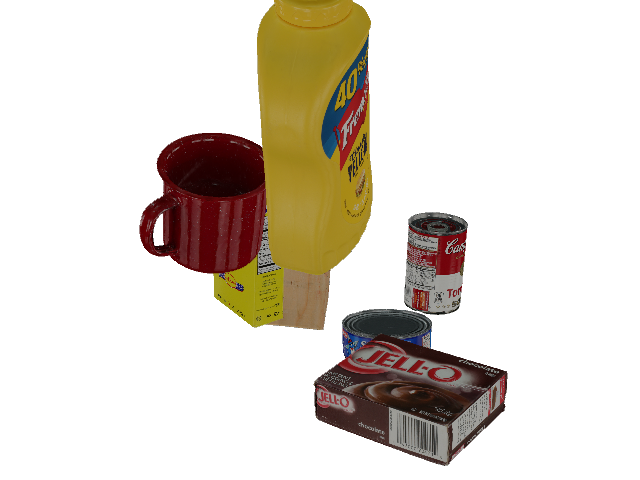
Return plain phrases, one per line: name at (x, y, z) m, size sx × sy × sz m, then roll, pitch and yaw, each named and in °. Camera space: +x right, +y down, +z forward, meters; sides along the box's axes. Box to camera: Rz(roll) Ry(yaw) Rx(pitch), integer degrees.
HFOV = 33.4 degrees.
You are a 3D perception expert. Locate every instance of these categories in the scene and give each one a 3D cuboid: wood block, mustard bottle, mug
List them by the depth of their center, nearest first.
mustard bottle at (-0.002, -0.077, 0.597) m, size 0.058 × 0.192 × 0.096 m, roll 14°, pitch 47°, yaw 16°
mug at (-0.094, -0.023, 0.850) m, size 0.093 × 0.081 × 0.117 m, roll 35°, pitch 46°, yaw 30°
wood block at (-0.029, 0.000, 1.381) m, size 0.090 × 0.206 × 0.090 m, roll 5°, pitch 24°, yaw 2°

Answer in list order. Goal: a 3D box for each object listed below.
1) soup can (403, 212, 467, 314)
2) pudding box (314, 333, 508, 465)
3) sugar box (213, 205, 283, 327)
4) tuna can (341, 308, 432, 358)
soup can at (0.132, 0.027, 1.231) m, size 0.068 × 0.102 × 0.068 m, roll 2°, pitch 21°, yaw -1°
pudding box at (0.066, 0.112, 0.774) m, size 0.114 × 0.039 × 0.089 m, roll 16°, pitch 29°, yaw 32°
sugar box at (-0.079, -0.005, 1.153) m, size 0.048 × 0.176 × 0.093 m, roll -17°, pitch 28°, yaw -31°
tuna can at (0.063, 0.093, 1.018) m, size 0.086 × 0.034 × 0.086 m, roll -1°, pitch 13°, yaw 0°
